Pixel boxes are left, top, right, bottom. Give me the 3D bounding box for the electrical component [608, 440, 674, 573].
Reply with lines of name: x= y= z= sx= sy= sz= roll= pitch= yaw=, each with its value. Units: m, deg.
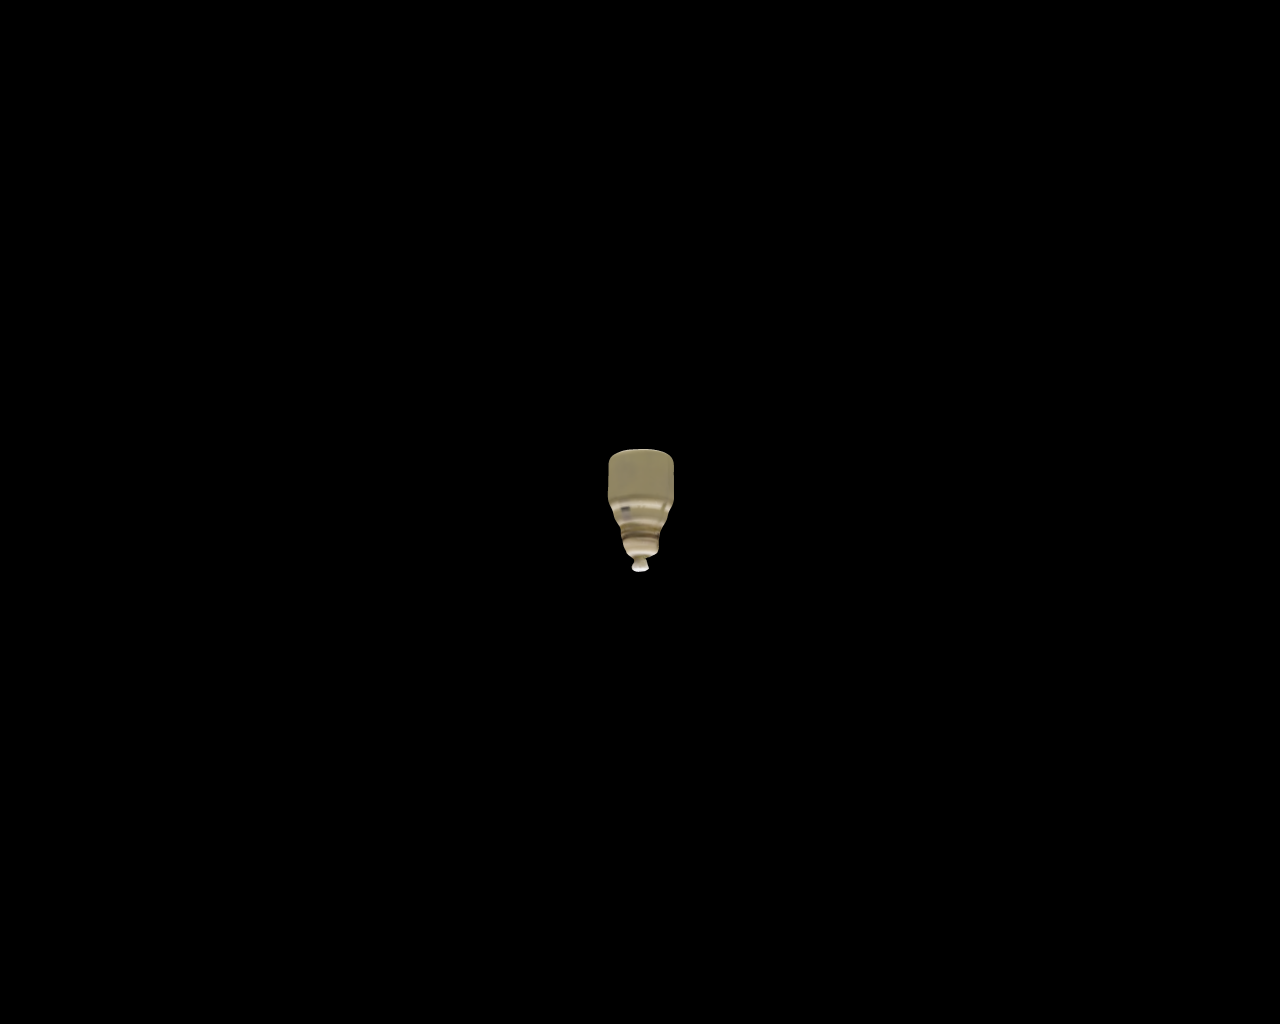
electrical component: x=0.001 y=-0.003 z=0.650 sx=0.040 sy=0.078 sz=0.040 roll=0 pitch=-11 yaw=0
